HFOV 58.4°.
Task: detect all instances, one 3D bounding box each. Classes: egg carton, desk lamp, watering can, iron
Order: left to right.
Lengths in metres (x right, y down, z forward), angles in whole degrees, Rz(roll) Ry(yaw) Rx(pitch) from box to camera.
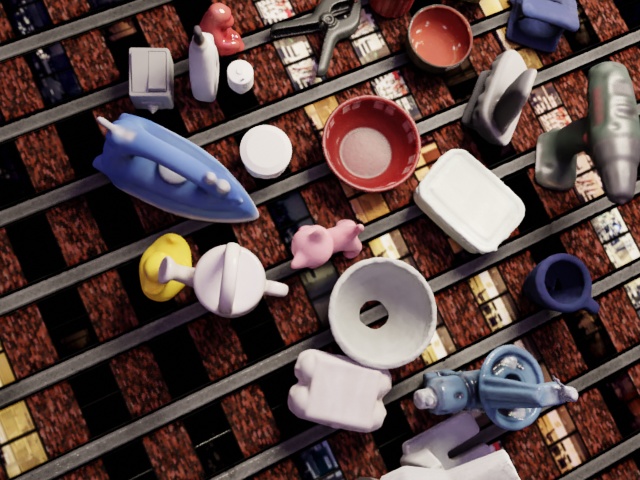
[{"bbox_3d":[-0.205,-0.104,0.844,0.258,0.141,0.119,25,79,-3],"label":"iron"},{"bbox_3d":[-0.134,0.058,0.802,0.173,0.194,0.101,-12,83,-9],"label":"watering can"},{"bbox_3d":[0.030,0.228,0.861,0.150,0.069,0.107,12,80,-5],"label":"egg carton"},{"bbox_3d":[0.175,0.333,0.791,0.203,0.213,0.118,-26,85,-10],"label":"desk lamp"}]

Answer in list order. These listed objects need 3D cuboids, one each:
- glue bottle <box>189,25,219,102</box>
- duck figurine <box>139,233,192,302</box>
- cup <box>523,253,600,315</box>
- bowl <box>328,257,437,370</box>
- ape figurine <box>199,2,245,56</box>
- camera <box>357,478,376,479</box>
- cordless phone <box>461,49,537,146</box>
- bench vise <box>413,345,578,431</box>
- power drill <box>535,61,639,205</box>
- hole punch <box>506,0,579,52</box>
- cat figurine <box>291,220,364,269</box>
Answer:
[{"bbox_3d":[-0.175,-0.273,0.858,0.037,0.173,0.078,6,81,-6],"label":"glue bottle"},{"bbox_3d":[-0.233,0.038,0.847,0.077,0.086,0.105,19,80,-4],"label":"duck figurine"},{"bbox_3d":[0.379,0.080,0.916,0.118,0.095,0.092,37,79,0],"label":"cup"},{"bbox_3d":[0.090,0.113,0.884,0.167,0.074,0.167,1,81,-7],"label":"bowl"},{"bbox_3d":[-0.158,-0.342,0.911,0.076,0.092,0.078,0,81,-7],"label":"ape figurine"},{"bbox_3d":[0.042,0.414,0.819,0.137,0.100,0.143,23,79,-3],"label":"camera"},{"bbox_3d":[0.310,-0.244,0.910,0.094,0.185,0.148,20,79,-4],"label":"cordless phone"},{"bbox_3d":[0.249,0.227,0.813,0.207,0.219,0.121,-24,85,-10],"label":"bench vise"},{"bbox_3d":[0.422,-0.148,0.898,0.075,0.208,0.230,7,81,-6],"label":"power drill"},{"bbox_3d":[0.387,-0.398,0.991,0.108,0.091,0.101,15,80,-5],"label":"hole punch"},{"bbox_3d":[0.008,0.003,0.868,0.128,0.117,0.067,-19,84,-10],"label":"cat figurine"}]
